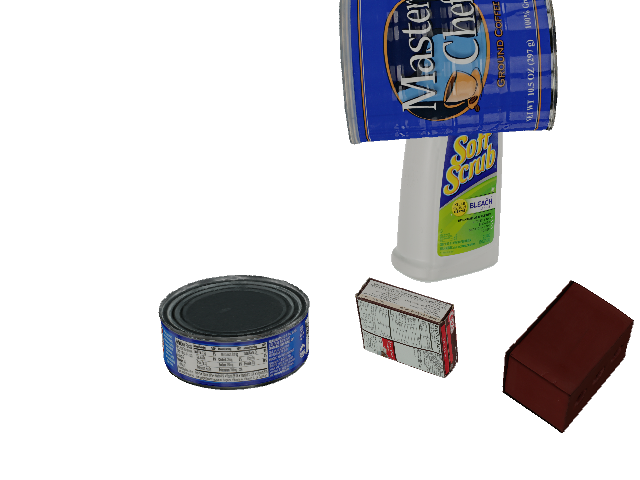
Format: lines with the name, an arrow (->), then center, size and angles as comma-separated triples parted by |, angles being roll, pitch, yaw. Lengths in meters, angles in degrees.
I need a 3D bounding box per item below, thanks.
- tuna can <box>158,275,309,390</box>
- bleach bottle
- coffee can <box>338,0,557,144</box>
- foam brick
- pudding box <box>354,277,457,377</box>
tuna can -> -0.048, 0.052, 0.612 | 0.086, 0.034, 0.086 | -1, 21, 0
bleach bottle -> 0.117, -0.094, 0.966 | 0.102, 0.251, 0.068 | -12, 23, -27
coffee can -> 0.087, -0.123, 0.744 | 0.140, 0.103, 0.103 | -3, 0, 5
foam brick -> 0.166, 0.078, 0.719 | 0.051, 0.078, 0.053 | 33, -27, 28
pudding box -> 0.099, 0.099, 1.214 | 0.114, 0.090, 0.039 | 16, 45, 28
